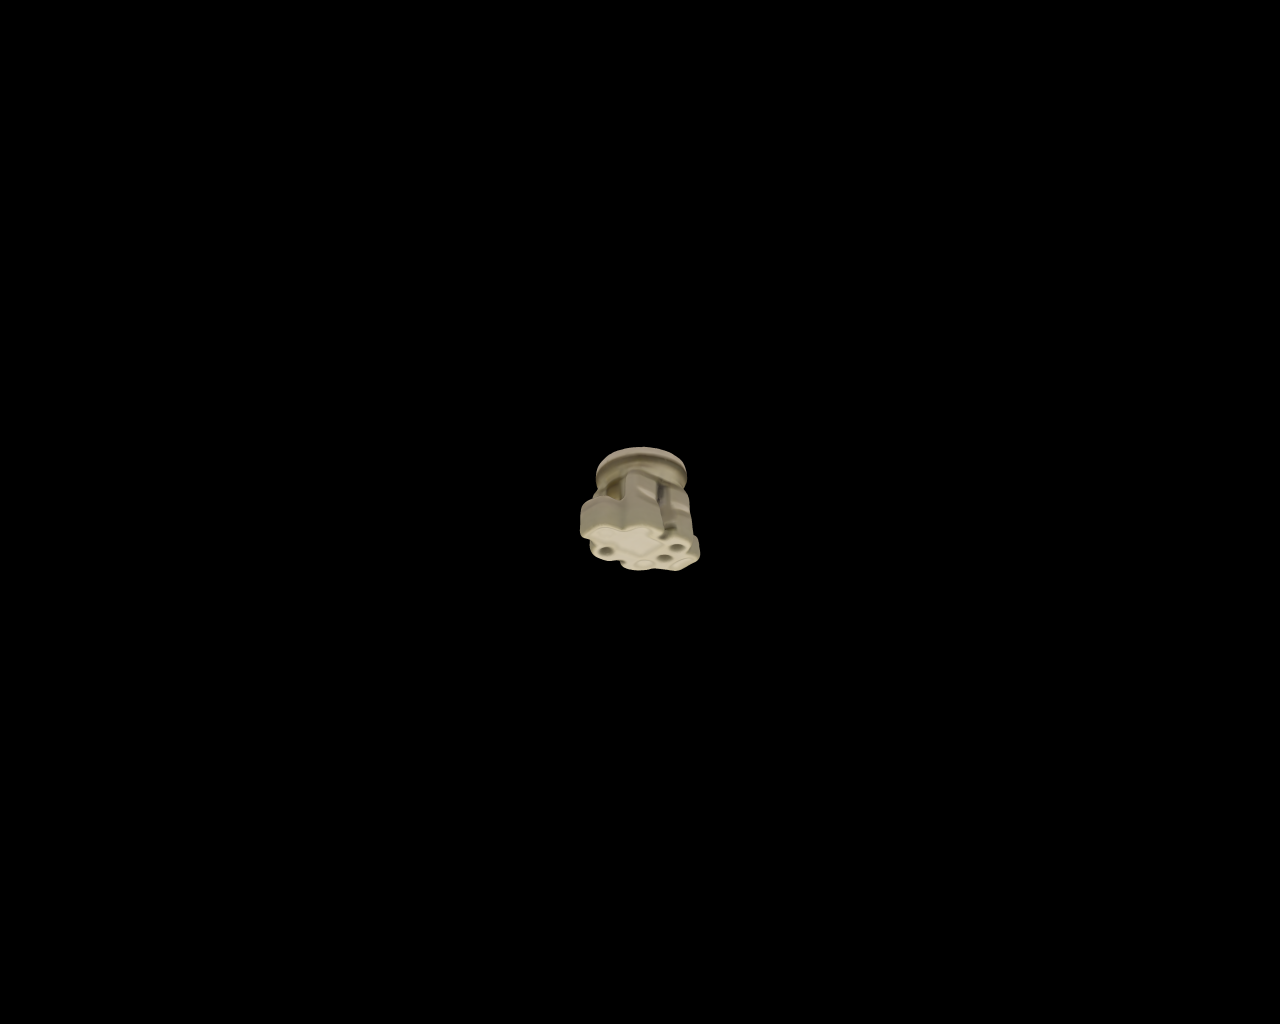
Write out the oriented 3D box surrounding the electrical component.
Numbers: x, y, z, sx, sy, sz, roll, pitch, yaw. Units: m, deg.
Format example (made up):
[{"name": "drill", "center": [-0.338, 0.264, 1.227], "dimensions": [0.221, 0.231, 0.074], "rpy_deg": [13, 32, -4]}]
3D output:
[{"name": "electrical component", "center": [0.001, -0.003, 0.650], "dimensions": [0.078, 0.057, 0.058], "rpy_deg": [22, -36, -34]}]
